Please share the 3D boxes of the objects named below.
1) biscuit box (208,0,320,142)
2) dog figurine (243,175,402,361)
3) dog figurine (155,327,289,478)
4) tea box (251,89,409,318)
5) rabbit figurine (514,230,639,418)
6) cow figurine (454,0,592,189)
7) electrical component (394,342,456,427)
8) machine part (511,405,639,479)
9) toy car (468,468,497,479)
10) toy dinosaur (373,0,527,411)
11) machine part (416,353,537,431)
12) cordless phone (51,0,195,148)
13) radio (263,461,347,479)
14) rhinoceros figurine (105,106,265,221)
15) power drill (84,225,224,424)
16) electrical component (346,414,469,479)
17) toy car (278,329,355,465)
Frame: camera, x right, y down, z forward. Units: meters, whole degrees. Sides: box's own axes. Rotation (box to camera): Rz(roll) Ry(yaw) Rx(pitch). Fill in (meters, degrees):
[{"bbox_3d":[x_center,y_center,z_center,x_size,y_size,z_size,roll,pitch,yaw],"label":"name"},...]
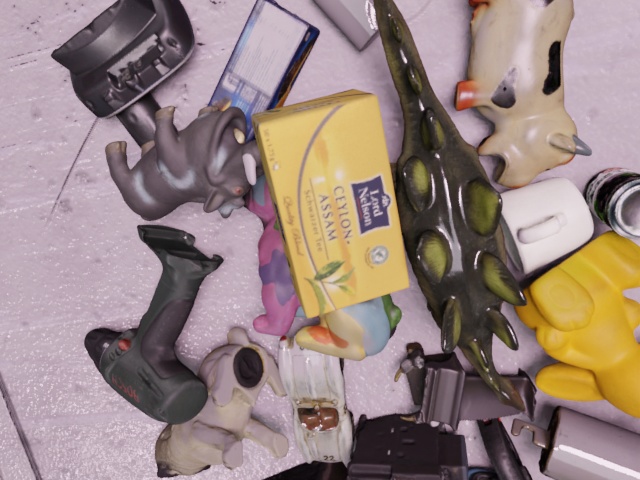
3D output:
[{"bbox_3d":[-0.076,-0.145,0.568,0.059,0.063,0.202,31,111,0],"label":"biscuit box"},{"bbox_3d":[-0.001,-0.002,0.568,0.192,0.108,0.219,11,106,29],"label":"dog figurine"},{"bbox_3d":[-0.146,0.210,0.683,0.191,0.121,0.172,-18,60,38],"label":"dog figurine"},{"bbox_3d":[0.009,-0.031,0.454,0.098,0.068,0.169,-17,111,-7],"label":"tea box"},{"bbox_3d":[0.271,0.105,0.523,0.173,0.122,0.162,49,150,20],"label":"rabbit figurine"},{"bbox_3d":[0.193,-0.146,0.508,0.127,0.085,0.194,6,106,14],"label":"cow figurine"},{"bbox_3d":[0.130,0.172,0.634,0.078,0.045,0.102,-5,106,14],"label":"electrical component"},{"bbox_3d":[0.320,0.234,0.545,0.243,0.079,0.079,16,110,21],"label":"machine part"},{"bbox_3d":[0.153,0.337,0.643,0.103,0.161,0.109,0,98,51],"label":"toy car"},{"bbox_3d":[0.116,-0.027,0.494,0.105,0.198,0.470,-22,103,8],"label":"toy dinosaur"},{"bbox_3d":[0.179,0.172,0.606,0.139,0.039,0.084,5,95,-12],"label":"machine part"},{"bbox_3d":[-0.176,-0.160,0.585,0.147,0.089,0.184,-29,111,17],"label":"cordless phone"},{"bbox_3d":[-0.046,0.389,0.722,0.230,0.073,0.131,-30,98,16],"label":"radio"},{"bbox_3d":[-0.118,-0.071,0.517,0.190,0.073,0.112,-15,91,25],"label":"rhinoceros figurine"},{"bbox_3d":[-0.202,0.089,0.631,0.232,0.086,0.207,28,97,41],"label":"power drill"},{"bbox_3d":[0.104,0.258,0.628,0.134,0.115,0.058,-5,108,13],"label":"electrical component"},{"bbox_3d":[-0.002,0.192,0.647,0.074,0.056,0.201,-3,119,12],"label":"toy car"}]
